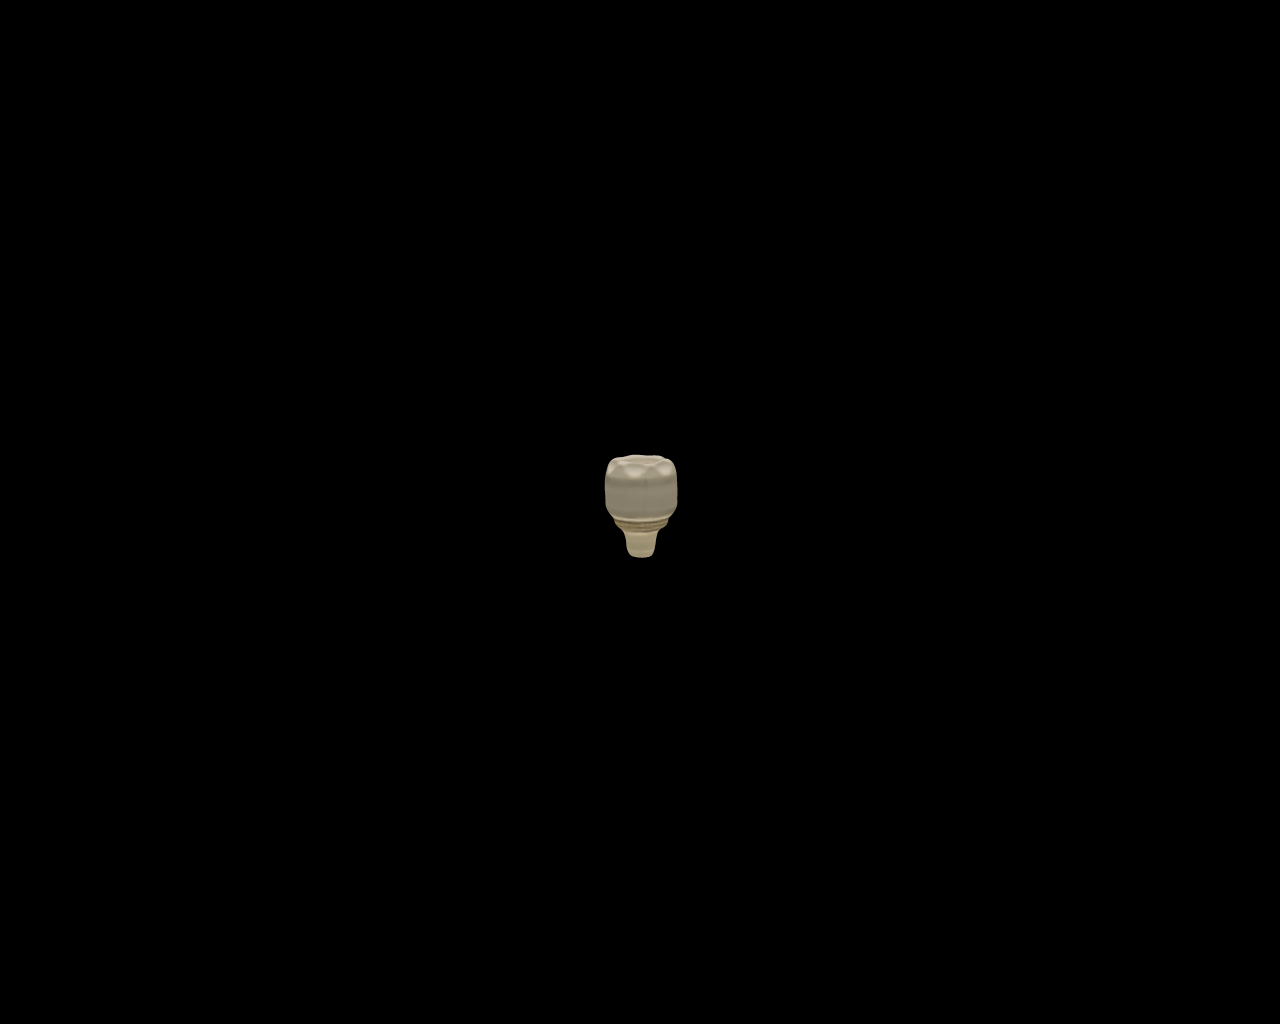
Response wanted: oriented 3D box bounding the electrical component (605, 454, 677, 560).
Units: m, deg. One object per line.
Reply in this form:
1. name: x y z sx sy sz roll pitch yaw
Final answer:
1. electrical component: 0.001 -0.003 0.650 0.043 0.062 0.043 0 12 0
